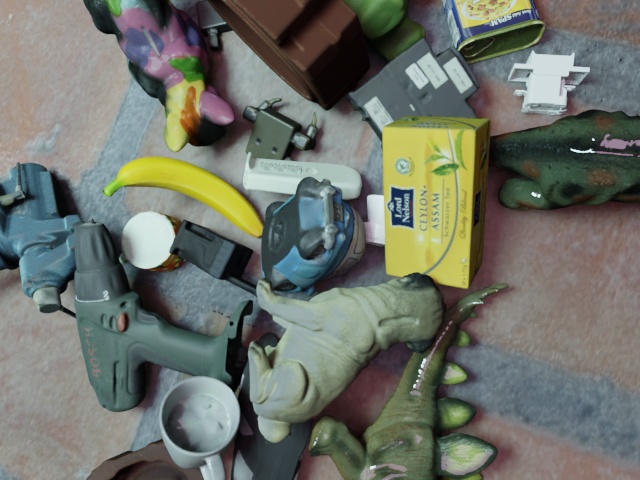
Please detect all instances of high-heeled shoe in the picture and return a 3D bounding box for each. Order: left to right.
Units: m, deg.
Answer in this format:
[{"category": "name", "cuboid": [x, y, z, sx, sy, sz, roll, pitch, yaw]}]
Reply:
[{"category": "high-heeled shoe", "cuboid": [-0.070, 0.248, 0.637, 0.086, 0.145, 0.249, 10, 54, -18]}]

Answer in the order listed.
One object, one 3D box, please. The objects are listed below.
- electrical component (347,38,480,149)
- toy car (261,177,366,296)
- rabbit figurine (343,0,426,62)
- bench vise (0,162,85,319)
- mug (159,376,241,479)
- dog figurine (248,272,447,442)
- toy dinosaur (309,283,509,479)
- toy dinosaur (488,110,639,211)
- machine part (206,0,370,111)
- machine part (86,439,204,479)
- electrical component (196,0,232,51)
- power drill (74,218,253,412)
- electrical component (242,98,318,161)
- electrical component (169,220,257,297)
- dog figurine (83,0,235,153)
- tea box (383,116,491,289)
[{"category": "electrical component", "cuboid": [0.115, -0.161, 0.626, 0.134, 0.058, 0.114, -34, 101, 5]}, {"category": "toy car", "cuboid": [-0.001, -0.002, 0.613, 0.103, 0.161, 0.109, 10, 62, -28]}, {"category": "rabbit figurine", "cuboid": [0.095, -0.321, 0.637, 0.170, 0.121, 0.159, -45, 56, 17]}, {"category": "bench vise", "cuboid": [-0.404, 0.015, 0.668, 0.241, 0.128, 0.223, -20, 72, -11]}, {"category": "mug", "cuboid": [-0.126, 0.215, 0.580, 0.081, 0.107, 0.110, -20, 63, -27]}, {"category": "dog figurine", "cuboid": [0.033, 0.118, 0.549, 0.191, 0.121, 0.172, 1, 80, 9]}, {"category": "toy dinosaur", "cuboid": [0.081, 0.255, 0.581, 0.199, 0.105, 0.471, 16, 85, 5]}, {"category": "toy dinosaur", "cuboid": [0.302, -0.084, 0.533, 0.405, 0.192, 0.131, -3, 81, 8]}, {"category": "machine part", "cuboid": [-0.045, -0.251, 0.606, 0.201, 0.201, 0.087, 43, 94, 11]}, {"category": "machine part", "cuboid": [-0.193, 0.324, 0.635, 0.179, 0.056, 0.179, -1, 80, 7]}, {"category": "electrical component", "cuboid": [-0.131, -0.301, 0.718, 0.063, 0.021, 0.094, -9, 81, 8]}, {"category": "power drill", "cuboid": [-0.186, 0.096, 0.628, 0.207, 0.086, 0.231, 5, 103, 1]}, {"category": "electrical component", "cuboid": [-0.050, -0.132, 0.675, 0.102, 0.045, 0.078, 24, 117, 13]}, {"category": "electrical component", "cuboid": [-0.114, 0.024, 0.650, 0.119, 0.074, 0.047, 24, 88, 16]}, {"category": "dog figurine", "cuboid": [-0.183, -0.212, 0.644, 0.108, 0.191, 0.219, -28, 64, -1]}, {"category": "tea box", "cuboid": [0.124, -0.042, 0.573, 0.098, 0.068, 0.169, 7, 116, 29]}]
